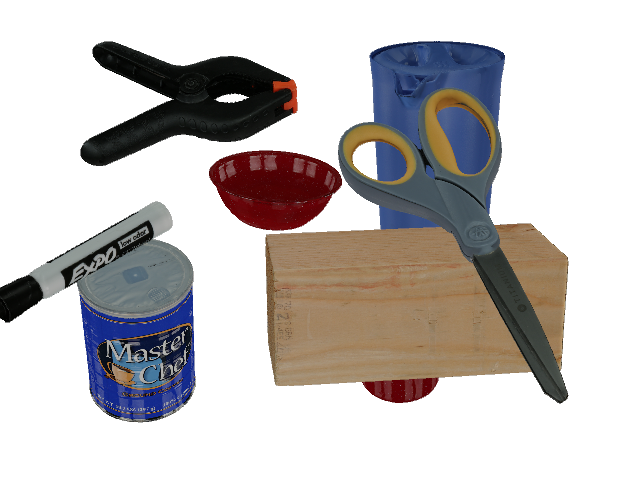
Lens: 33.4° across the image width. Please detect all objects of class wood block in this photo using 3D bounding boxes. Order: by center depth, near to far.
[{"bbox_3d":[0.065,0.045,0.784,0.206,0.090,0.091,-2,17,-6],"label":"wood block"}]

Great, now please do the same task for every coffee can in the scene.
[{"bbox_3d":[-0.168,0.083,0.988,0.103,0.140,0.103,2,39,-2],"label":"coffee can"}]

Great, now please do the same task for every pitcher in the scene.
[{"bbox_3d":[0.123,-0.082,1.106,0.149,0.243,0.145,-9,24,-17],"label":"pitcher"}]

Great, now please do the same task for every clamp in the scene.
[{"bbox_3d":[-0.107,-0.118,0.842,0.171,0.120,0.039,-8,-28,-8],"label":"clamp"}]

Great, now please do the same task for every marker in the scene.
[{"bbox_3d":[-0.134,0.011,0.598,0.020,0.020,0.120,0,26,48],"label":"marker"}]

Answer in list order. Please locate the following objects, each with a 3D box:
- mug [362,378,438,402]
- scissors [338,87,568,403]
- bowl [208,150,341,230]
[{"bbox_3d":[0.089,0.103,1.077,0.117,0.081,0.093,-27,42,-29],"label":"mug"},{"bbox_3d":[0.058,-0.003,0.530,0.096,0.201,0.016,-5,-41,5],"label":"scissors"},{"bbox_3d":[-0.056,-0.056,1.298,0.162,0.055,0.162,4,26,-2],"label":"bowl"}]
